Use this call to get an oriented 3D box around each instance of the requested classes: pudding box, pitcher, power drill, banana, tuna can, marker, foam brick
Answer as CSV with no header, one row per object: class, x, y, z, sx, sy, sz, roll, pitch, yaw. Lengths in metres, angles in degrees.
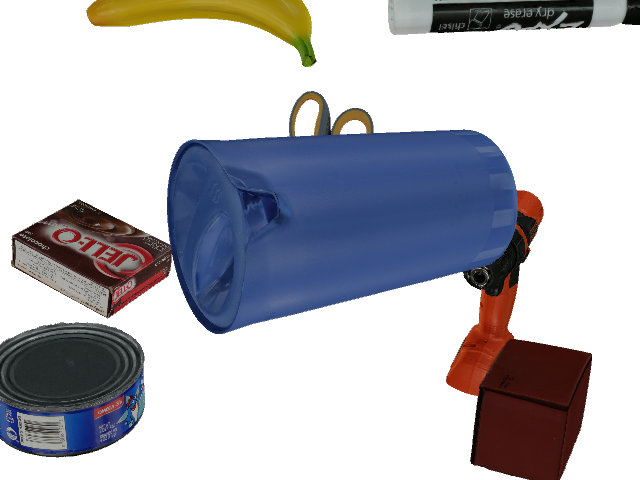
pudding box,-0.203,0.014,0.948,0.114,0.039,0.089,23,32,20
pitcher,0.014,-0.015,0.786,0.242,0.145,0.149,-8,35,-28
power drill,0.171,0.059,1.063,0.057,0.188,0.184,18,29,19
banana,-0.088,-0.186,0.851,0.198,0.069,0.037,12,-41,16
tuna can,-0.139,0.081,0.587,0.086,0.034,0.086,1,27,-1
marker,0.088,-0.093,0.425,0.121,0.020,0.020,-2,0,-3
foam brick,0.125,0.098,0.629,0.053,0.051,0.078,11,21,22

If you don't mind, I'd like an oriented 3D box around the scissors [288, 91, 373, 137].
scissors,0.010,-0.055,1.083,0.096,0.202,0.016,-3,-11,-1
